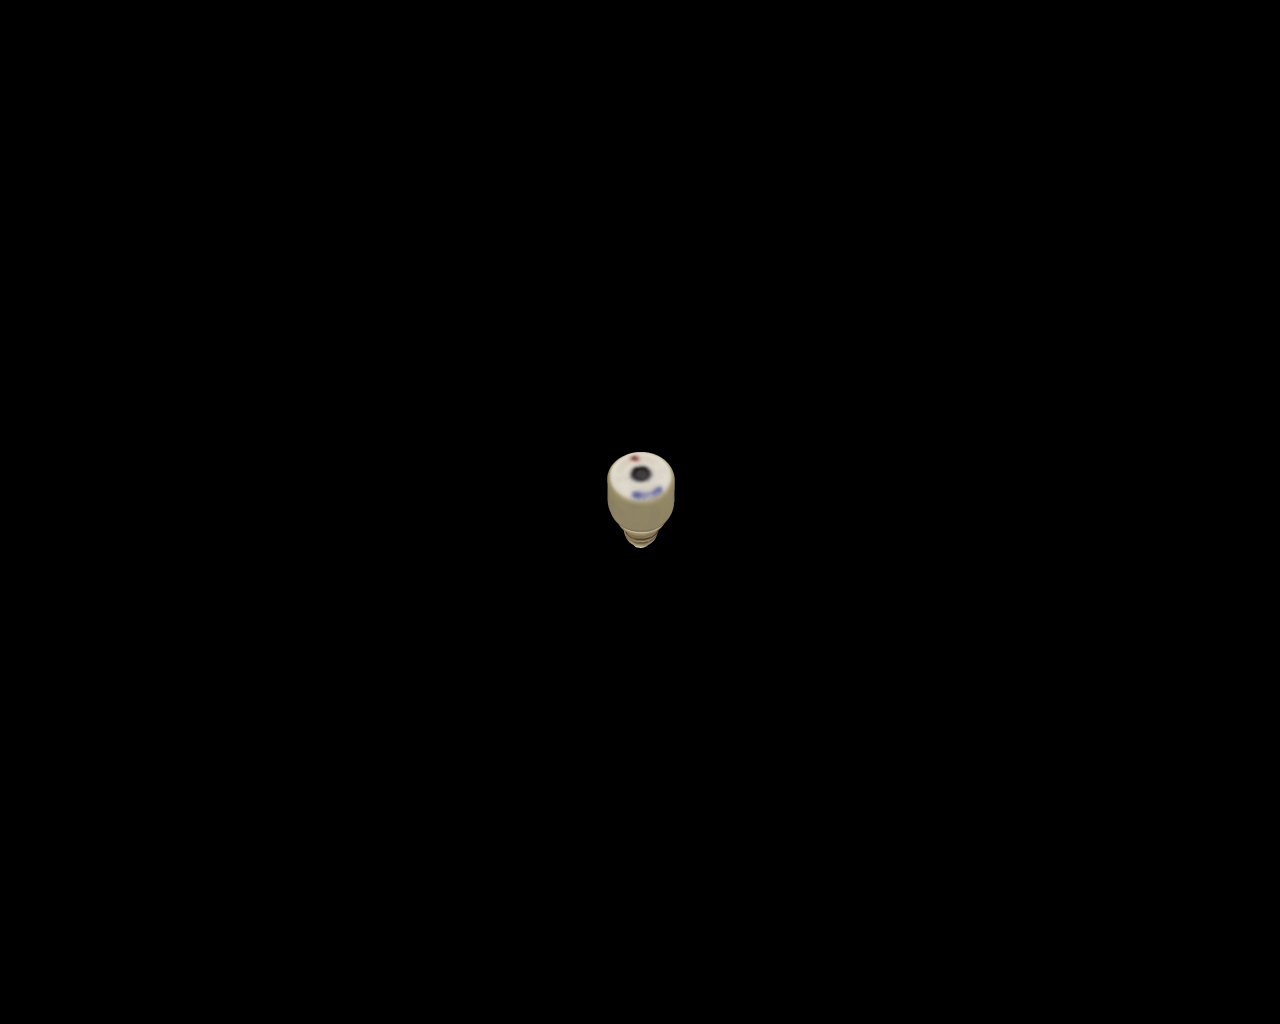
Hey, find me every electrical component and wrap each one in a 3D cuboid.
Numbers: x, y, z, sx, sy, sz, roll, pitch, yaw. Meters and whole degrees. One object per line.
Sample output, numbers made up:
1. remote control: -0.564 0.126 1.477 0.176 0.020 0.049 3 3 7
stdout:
1. electrical component: 0.001 -0.003 0.650 0.040 0.040 0.078 0 -36 0
